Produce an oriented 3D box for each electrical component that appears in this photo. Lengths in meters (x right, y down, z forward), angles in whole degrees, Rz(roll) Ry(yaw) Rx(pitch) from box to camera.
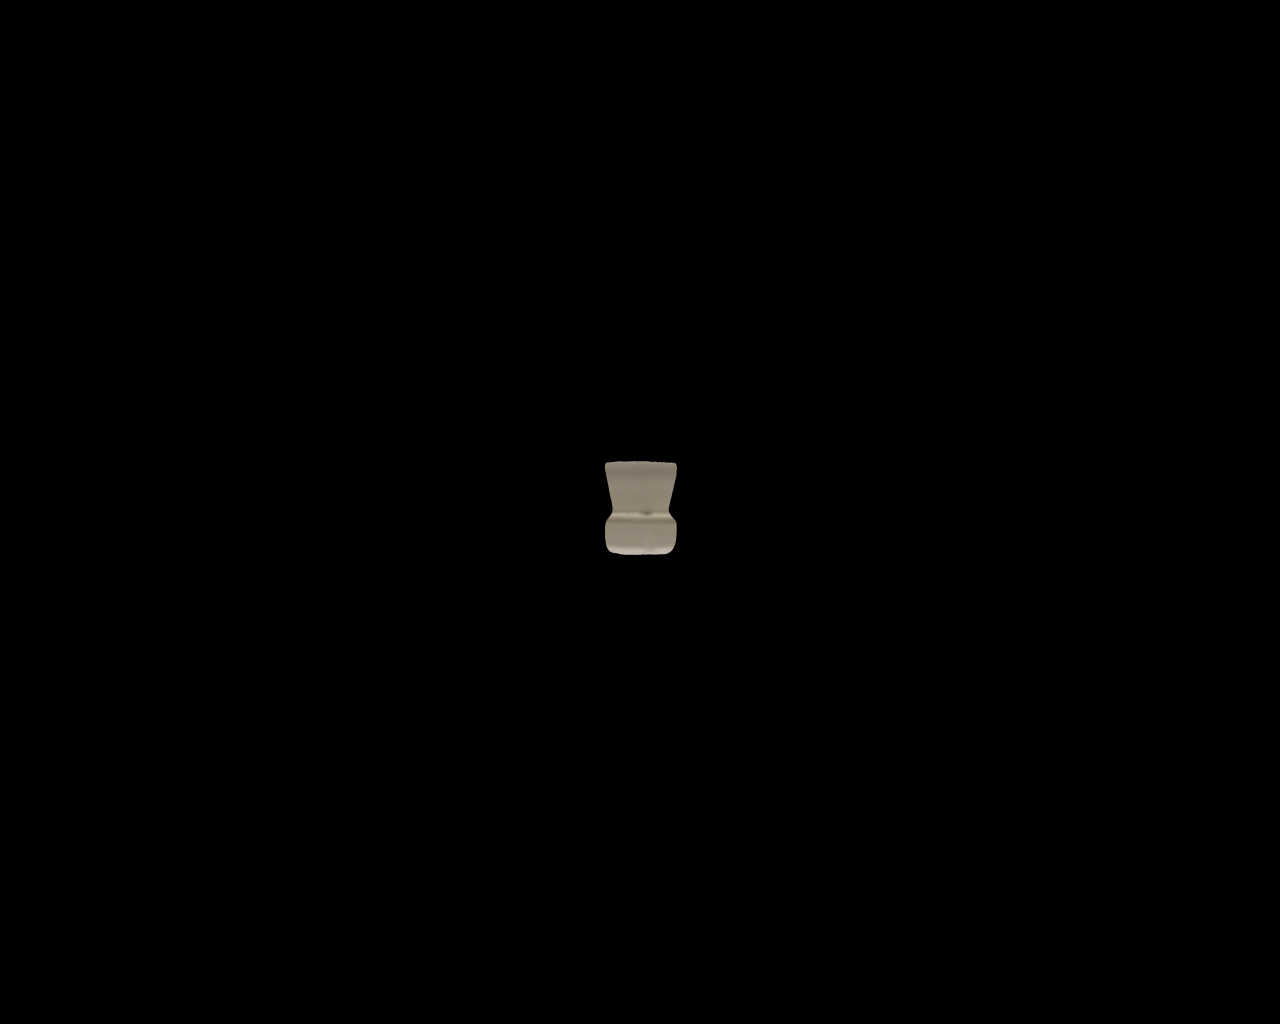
[{"bbox_3d":[0.001,-0.003,0.650,0.045,0.055,0.045,0,0,0],"label":"electrical component"}]
